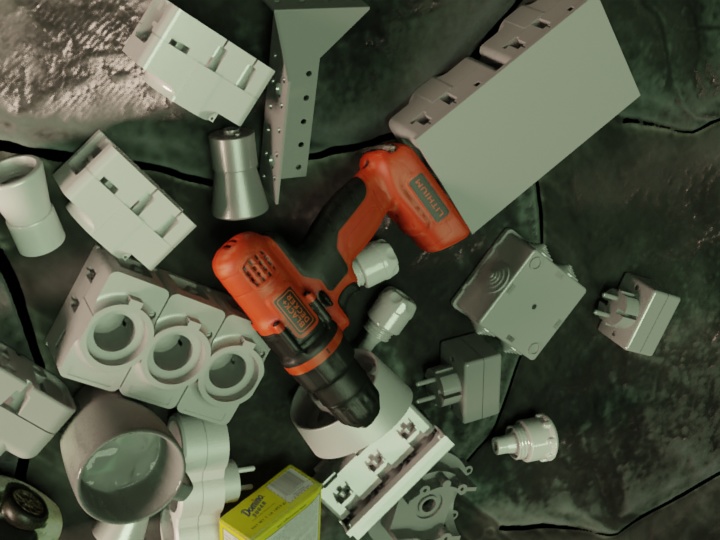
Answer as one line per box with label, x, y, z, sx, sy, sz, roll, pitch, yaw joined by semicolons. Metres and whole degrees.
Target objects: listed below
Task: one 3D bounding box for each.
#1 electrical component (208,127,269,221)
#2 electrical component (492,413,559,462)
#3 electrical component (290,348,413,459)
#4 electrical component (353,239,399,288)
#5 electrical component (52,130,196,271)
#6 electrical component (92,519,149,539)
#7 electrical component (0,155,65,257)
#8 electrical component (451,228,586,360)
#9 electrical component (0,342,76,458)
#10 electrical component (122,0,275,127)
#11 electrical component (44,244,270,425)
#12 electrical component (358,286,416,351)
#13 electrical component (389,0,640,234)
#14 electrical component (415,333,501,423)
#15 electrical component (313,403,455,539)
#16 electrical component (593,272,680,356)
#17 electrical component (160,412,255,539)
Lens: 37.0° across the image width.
electrical component;-0.094;-0.075;0.813;0.044;0.044;0.065;-14;114;-22
electrical component;0.162;0.169;1.065;0.062;0.048;0.048;-7;117;-17
electrical component;-0.008;0.116;0.919;0.099;0.099;0.064;-41;119;-5
electrical component;0.000;0.000;0.903;0.061;0.035;0.035;-26;123;-11
electrical component;-0.173;-0.047;0.779;0.056;0.050;0.089;-45;125;-2
electrical component;-0.189;0.196;0.895;0.044;0.044;0.065;23;97;-34
electrical component;-0.234;-0.042;0.756;0.044;0.044;0.065;-24;127;-16
electrical component;0.147;0.024;0.982;0.100;0.048;0.099;34;95;-35
electrical component;-0.268;0.095;0.796;0.059;0.054;0.095;-48;126;1
electrical component;-0.116;-0.144;0.762;0.089;0.050;0.055;29;98;-35
electrical component;-0.151;0.054;0.833;0.150;0.062;0.089;24;101;-34
electrical component;0.020;0.046;0.936;0.035;0.035;0.061;29;101;-35
electrical component;0.126;-0.135;0.887;0.186;0.060;0.105;-39;125;-6
electrical component;0.085;0.104;0.989;0.077;0.047;0.065;-13;119;-22
electrical component;0.017;0.174;0.977;0.121;0.079;0.063;-44;104;-2
electrical component;0.259;0.040;1.050;0.077;0.047;0.065;14;106;-32
electrical component;-0.125;0.181;0.914;0.074;0.052;0.138;-3;115;-26
